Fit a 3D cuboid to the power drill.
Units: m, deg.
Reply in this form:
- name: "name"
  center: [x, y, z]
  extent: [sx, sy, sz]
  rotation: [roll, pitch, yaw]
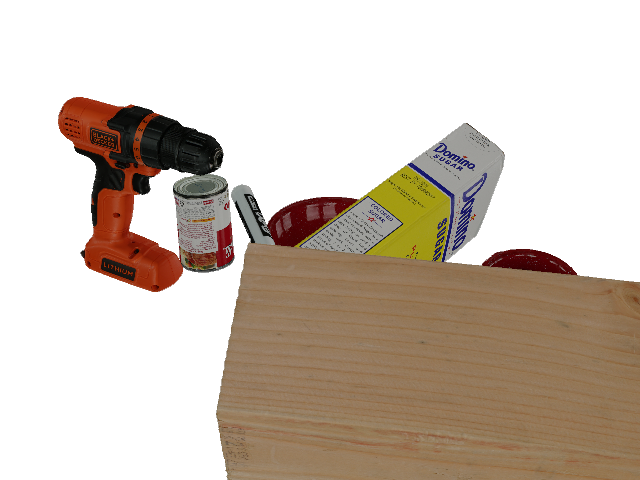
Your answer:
- name: "power drill"
  center: [-0.179, -0.044, 1.081]
  extent: [0.185, 0.188, 0.057]
  rotation: [19, 32, 24]

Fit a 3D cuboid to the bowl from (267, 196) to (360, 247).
- name: "bowl"
  center: [0.020, 0.014, 1.167]
  extent: [0.162, 0.055, 0.162]
  rotation: [3, 33, -2]

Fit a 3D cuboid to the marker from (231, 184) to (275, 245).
- name: "marker"
  center: [-0.052, -0.007, 0.892]
  extent: [0.020, 0.020, 0.121]
  rotation: [0, 35, -21]

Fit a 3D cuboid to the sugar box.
- name: "sugar box"
  center: [0.049, 0.002, 0.713]
  extent: [0.176, 0.093, 0.048]
  rotation: [-34, 63, -31]

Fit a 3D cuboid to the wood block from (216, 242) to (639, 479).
- name: "wood block"
  center: [0.062, 0.070, 0.506]
  extent: [0.206, 0.090, 0.090]
  rotation: [6, -33, 3]

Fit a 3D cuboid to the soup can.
- name: "soup can"
  center: [-0.142, -0.022, 1.295]
  extent: [0.068, 0.102, 0.068]
  rotation: [-2, 27, 1]

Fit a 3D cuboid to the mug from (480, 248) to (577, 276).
- name: "mug"
  center: [0.183, 0.060, 0.993]
  extent: [0.093, 0.081, 0.117]
  rotation: [-12, 41, -14]
